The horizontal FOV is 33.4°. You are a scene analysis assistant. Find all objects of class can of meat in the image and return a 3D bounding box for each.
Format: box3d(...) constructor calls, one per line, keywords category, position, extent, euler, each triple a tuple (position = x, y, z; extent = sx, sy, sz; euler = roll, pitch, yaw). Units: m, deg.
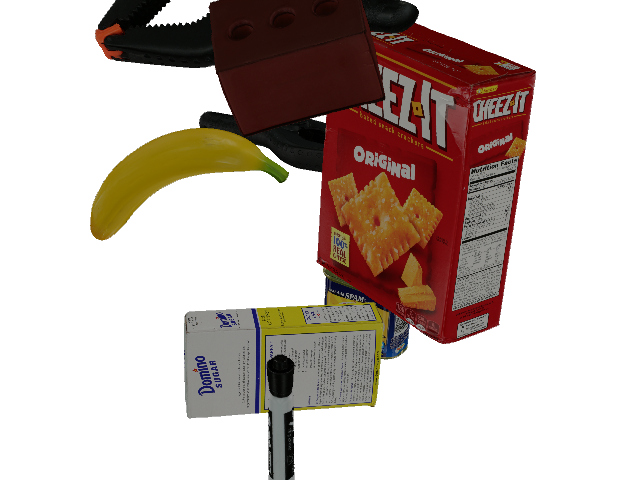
box3d(category="can of meat", position=(0.052, 0.075, 1.174), extent=(0.102, 0.084, 0.057), euler=(19, 30, 29))

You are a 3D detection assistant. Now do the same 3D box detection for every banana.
box3d(category="banana", position=(-0.125, -0.050, 0.869), extent=(0.198, 0.069, 0.037), euler=(-15, 18, 29))

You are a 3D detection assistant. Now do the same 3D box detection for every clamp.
box3d(category="clamp", position=(-0.039, -0.106, 1.082), extent=(0.120, 0.039, 0.172), euler=(-22, 37, -30))
box3d(category="clamp", position=(-0.049, -0.168, 0.723), extent=(0.210, 0.165, 0.036), euler=(-32, -18, -5))

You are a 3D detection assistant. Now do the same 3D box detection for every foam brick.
box3d(category="foam brick", position=(-0.012, -0.096, 0.541), extent=(0.078, 0.053, 0.051), euler=(-15, -35, 8))

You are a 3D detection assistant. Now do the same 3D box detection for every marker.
box3d(category="marker", position=(-0.027, 0.127, 0.734), extent=(0.020, 0.121, 0.020), euler=(1, 34, -1))

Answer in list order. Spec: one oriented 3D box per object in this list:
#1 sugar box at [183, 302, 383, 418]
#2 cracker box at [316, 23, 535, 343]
box3d(category="sugar box", position=(-0.035, 0.107, 0.966), extent=(0.176, 0.093, 0.048), euler=(-1, 25, -7))
box3d(category="cracker box", position=(0.072, -0.049, 0.833), extent=(0.071, 0.214, 0.164), euler=(-17, 34, -33))
